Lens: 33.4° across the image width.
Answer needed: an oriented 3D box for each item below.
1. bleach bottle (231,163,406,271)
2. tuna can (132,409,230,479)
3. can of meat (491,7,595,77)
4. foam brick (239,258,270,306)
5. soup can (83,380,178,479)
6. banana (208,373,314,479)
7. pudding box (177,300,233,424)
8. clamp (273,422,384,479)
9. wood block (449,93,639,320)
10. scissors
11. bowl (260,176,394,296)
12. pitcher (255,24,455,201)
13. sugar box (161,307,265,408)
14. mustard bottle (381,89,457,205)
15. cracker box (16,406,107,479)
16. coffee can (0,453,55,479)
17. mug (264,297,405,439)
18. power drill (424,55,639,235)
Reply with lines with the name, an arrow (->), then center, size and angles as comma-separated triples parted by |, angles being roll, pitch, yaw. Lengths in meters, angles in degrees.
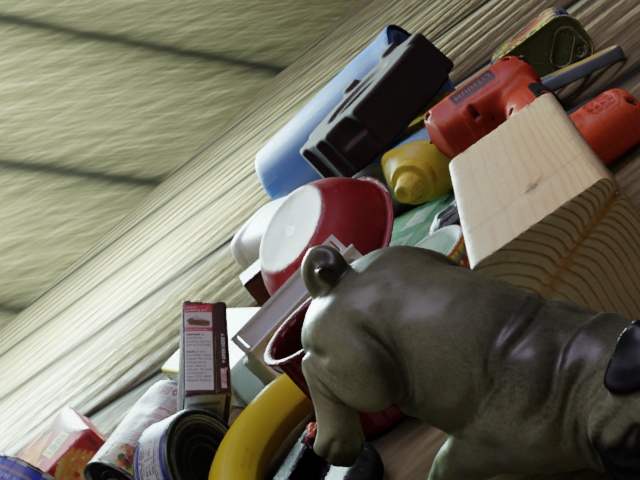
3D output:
bleach bottle -> 0.010, -0.024, 1.142 | 0.251, 0.068, 0.102 | -19, 26, 52
tuna can -> -0.090, 0.165, 0.759 | 0.034, 0.086, 0.086 | -30, 17, 31
can of meat -> 0.223, -0.189, 1.090 | 0.102, 0.057, 0.084 | -37, 12, 18
foam brick -> -0.037, 0.036, 1.098 | 0.078, 0.051, 0.053 | -41, 12, -1
soup can -> -0.143, 0.176, 0.905 | 0.069, 0.068, 0.102 | -27, 19, 45
banana -> -0.032, 0.143, 0.759 | 0.070, 0.037, 0.197 | 12, 38, 14
pudding box -> -0.093, 0.116, 0.842 | 0.114, 0.039, 0.090 | 104, 163, -47
clamp -> 0.003, 0.164, 0.611 | 0.165, 0.036, 0.209 | -34, 15, 24
wood block -> 0.145, -0.012, 0.665 | 0.091, 0.090, 0.206 | -36, 14, 15
scissors -> 0.186, -0.132, 0.995 | 0.201, 0.016, 0.096 | -25, 5, -1
bowl -> -0.006, 0.001, 0.986 | 0.162, 0.055, 0.162 | -37, 38, 35
pitcher -> 0.045, -0.131, 1.278 | 0.243, 0.149, 0.145 | -38, 30, 27
sugar box -> -0.079, 0.107, 1.002 | 0.093, 0.048, 0.176 | -46, 18, -20
mustard bottle -> 0.111, -0.085, 1.012 | 0.096, 0.058, 0.191 | -7, 25, 30
cracker box -> -0.286, 0.263, 1.017 | 0.213, 0.072, 0.164 | -45, 14, -14
coffee can -> -0.263, 0.260, 0.863 | 0.103, 0.102, 0.140 | -22, 30, 54
mug -> 0.027, 0.081, 0.713 | 0.093, 0.081, 0.117 | -44, 13, -13
power drill -> 0.148, -0.072, 0.857 | 0.184, 0.057, 0.188 | -33, 28, 3
